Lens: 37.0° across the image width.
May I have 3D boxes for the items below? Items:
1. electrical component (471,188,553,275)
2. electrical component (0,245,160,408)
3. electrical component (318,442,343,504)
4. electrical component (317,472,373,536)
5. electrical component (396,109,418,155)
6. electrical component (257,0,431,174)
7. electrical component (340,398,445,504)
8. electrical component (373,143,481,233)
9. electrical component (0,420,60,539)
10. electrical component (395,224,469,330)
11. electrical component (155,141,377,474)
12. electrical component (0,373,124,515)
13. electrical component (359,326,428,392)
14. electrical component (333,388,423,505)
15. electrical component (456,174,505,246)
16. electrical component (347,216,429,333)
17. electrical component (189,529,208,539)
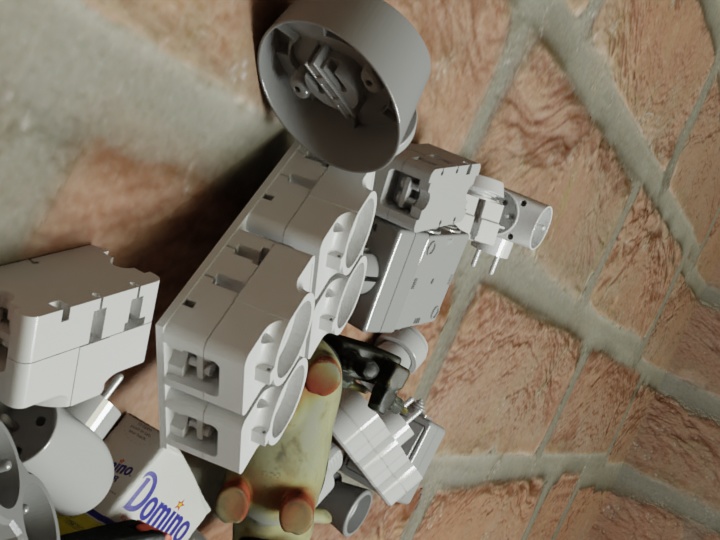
[{"bbox_3d":[0.126,-0.036,0.987,0.044,0.077,0.079,0,113,-64],"label":"electrical component"},{"bbox_3d":[-0.148,0.029,0.526,0.089,0.050,0.055,-21,130,-57],"label":"electrical component"},{"bbox_3d":[-0.044,0.171,0.881,0.081,0.043,0.043,-42,147,-41],"label":"electrical component"},{"bbox_3d":[-0.024,0.199,0.935,0.045,0.055,0.045,-45,149,-37],"label":"electrical component"},{"bbox_3d":[0.006,-0.107,0.701,0.078,0.058,0.057,-56,152,-19],"label":"electrical component"},{"bbox_3d":[-0.010,-0.112,0.617,0.064,0.099,0.099,-61,156,-24],"label":"electrical component"},{"bbox_3d":[0.033,0.162,1.007,0.096,0.062,0.061,-62,156,-6],"label":"electrical component"},{"bbox_3d":[0.044,-0.065,0.818,0.089,0.056,0.050,-16,127,-60],"label":"electrical component"},{"bbox_3d":[-0.197,0.098,0.484,0.052,0.074,0.138,-103,178,-51],"label":"electrical component"},{"bbox_3d":[0.041,0.000,0.886,0.100,0.048,0.099,-6,120,-61],"label":"electrical component"},{"bbox_3d":[-0.048,0.017,0.645,0.105,0.060,0.186,99,16,-44],"label":"electrical component"},{"bbox_3d":[-0.155,0.083,0.573,0.079,0.043,0.077,-55,154,-21],"label":"electrical component"},{"bbox_3d":[0.028,0.078,0.937,0.055,0.045,0.045,-46,150,-37],"label":"electrical component"},{"bbox_3d":[0.021,0.137,0.916,0.074,0.052,0.138,-39,134,-8],"label":"electrical component"},{"bbox_3d":[0.099,-0.055,0.943,0.048,0.066,0.055,-159,-95,-69],"label":"electrical component"},{"bbox_3d":[0.000,0.000,0.806,0.076,0.047,0.083,5,109,-50],"label":"electrical component"},{"bbox_3d":[-0.115,0.235,0.734,0.048,0.100,0.099,-14,127,-45],"label":"electrical component"}]
